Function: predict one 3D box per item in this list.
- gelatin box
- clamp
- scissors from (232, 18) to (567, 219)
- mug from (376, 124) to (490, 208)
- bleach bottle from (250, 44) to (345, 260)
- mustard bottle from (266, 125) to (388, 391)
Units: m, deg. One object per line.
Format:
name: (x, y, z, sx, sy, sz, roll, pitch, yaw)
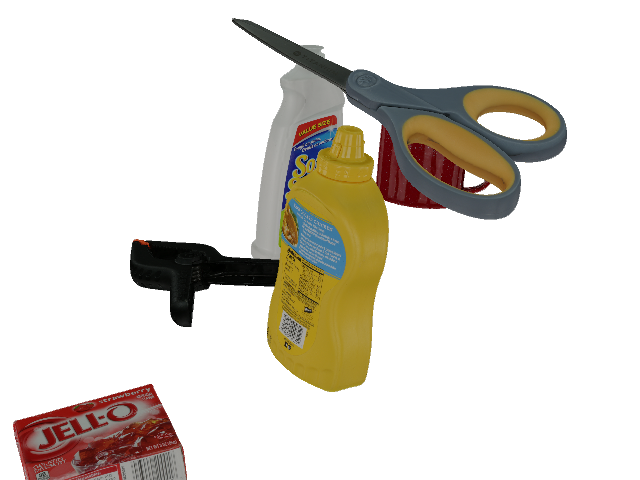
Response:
gelatin box: (-0.132, 0.124, 0.633, 0.089, 0.030, 0.073, -13, 26, -18)
clamp: (-0.128, 0.034, 1.036, 0.210, 0.036, 0.164, 13, 21, 40)
scissors: (0.044, -0.080, 0.549, 0.096, 0.016, 0.202, -23, 49, -23)
mug: (0.107, -0.076, 0.992, 0.117, 0.081, 0.093, 9, 15, 13)
bleach bottle: (-0.025, -0.098, 1.231, 0.102, 0.251, 0.068, -4, 20, -21)
mustard bottle: (0.008, 0.008, 0.789, 0.058, 0.192, 0.096, -8, 28, -33)
